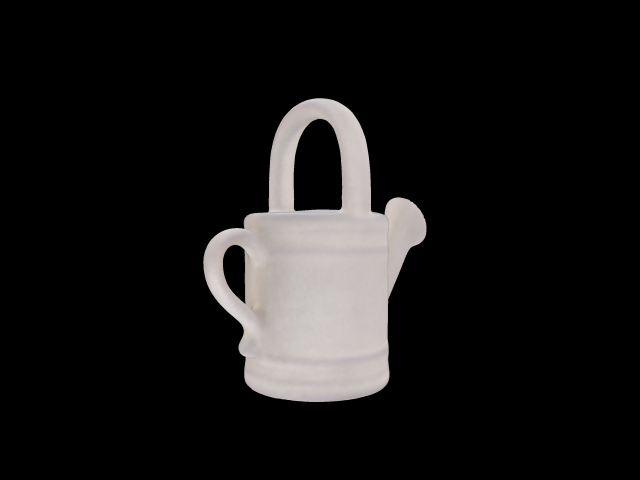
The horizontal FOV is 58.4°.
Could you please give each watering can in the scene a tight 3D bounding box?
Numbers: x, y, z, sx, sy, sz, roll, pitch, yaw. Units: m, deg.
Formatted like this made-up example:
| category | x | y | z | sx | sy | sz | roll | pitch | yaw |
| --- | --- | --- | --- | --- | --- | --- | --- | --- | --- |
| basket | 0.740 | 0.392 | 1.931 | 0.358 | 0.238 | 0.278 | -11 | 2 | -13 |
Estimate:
| category | x | y | z | sx | sy | sz | roll | pitch | yaw |
| --- | --- | --- | --- | --- | --- | --- | --- | --- | --- |
| watering can | 0.002 | 0.001 | 0.402 | 0.100 | 0.194 | 0.173 | 1 | 2 | 30 |
